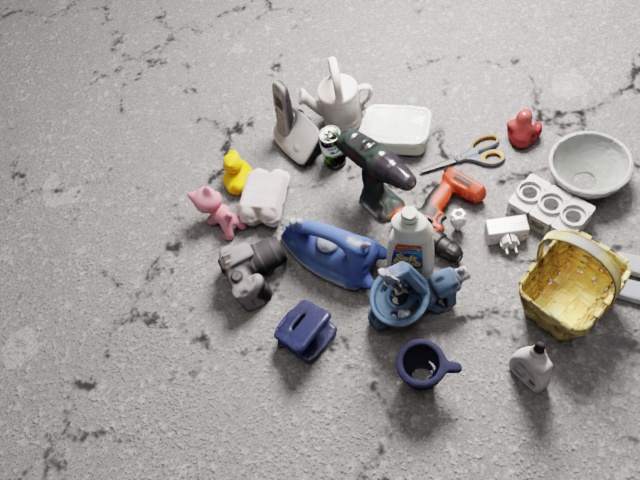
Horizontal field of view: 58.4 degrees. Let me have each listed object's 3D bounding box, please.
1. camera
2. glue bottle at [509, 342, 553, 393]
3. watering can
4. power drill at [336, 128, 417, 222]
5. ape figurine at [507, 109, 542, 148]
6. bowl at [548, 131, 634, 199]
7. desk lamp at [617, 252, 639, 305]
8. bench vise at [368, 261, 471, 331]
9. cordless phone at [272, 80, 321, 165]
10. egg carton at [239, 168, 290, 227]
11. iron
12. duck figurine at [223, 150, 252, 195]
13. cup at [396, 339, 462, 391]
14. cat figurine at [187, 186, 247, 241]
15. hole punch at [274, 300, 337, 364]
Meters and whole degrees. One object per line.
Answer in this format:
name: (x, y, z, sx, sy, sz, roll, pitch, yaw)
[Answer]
camera: (-0.139, 0.055, 1.236, 0.137, 0.101, 0.143, -27, 59, -4)
glue bottle: (0.375, 0.213, 1.003, 0.037, 0.173, 0.078, -36, 60, -10)
watering can: (0.037, -0.349, 1.375, 0.173, 0.194, 0.100, -29, 59, -6)
power drill: (0.128, -0.133, 1.227, 0.076, 0.209, 0.229, -39, 61, -11)
ape figurine: (0.463, -0.261, 1.301, 0.077, 0.092, 0.076, 24, 68, 23)
bowl: (0.571, -0.147, 1.225, 0.167, 0.075, 0.167, -5, 60, 9)
desk lamp: (0.649, 0.049, 1.018, 0.202, 0.214, 0.118, 15, 65, 19)
bench vise: (0.178, 0.078, 1.091, 0.207, 0.220, 0.121, -36, 60, -10)
cordless phone: (-0.062, -0.281, 1.362, 0.094, 0.185, 0.147, -40, 61, -12)
egg carton: (-0.129, -0.101, 1.340, 0.107, 0.069, 0.150, 3, 62, 13)
iron: (0.011, 0.004, 1.211, 0.257, 0.142, 0.119, 20, 67, 21)
duck figurine: (-0.206, -0.169, 1.385, 0.077, 0.086, 0.104, -9, 60, 6)
cup: (0.203, 0.242, 1.066, 0.117, 0.095, 0.091, 2, 61, 12)
cat figurine: (-0.241, -0.074, 1.320, 0.127, 0.118, 0.067, 37, 73, 27)
hole punch: (-0.035, 0.179, 1.151, 0.100, 0.091, 0.109, 32, 71, 25)
